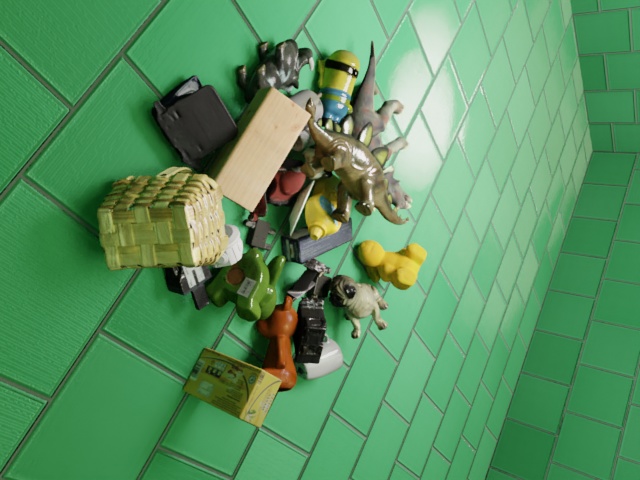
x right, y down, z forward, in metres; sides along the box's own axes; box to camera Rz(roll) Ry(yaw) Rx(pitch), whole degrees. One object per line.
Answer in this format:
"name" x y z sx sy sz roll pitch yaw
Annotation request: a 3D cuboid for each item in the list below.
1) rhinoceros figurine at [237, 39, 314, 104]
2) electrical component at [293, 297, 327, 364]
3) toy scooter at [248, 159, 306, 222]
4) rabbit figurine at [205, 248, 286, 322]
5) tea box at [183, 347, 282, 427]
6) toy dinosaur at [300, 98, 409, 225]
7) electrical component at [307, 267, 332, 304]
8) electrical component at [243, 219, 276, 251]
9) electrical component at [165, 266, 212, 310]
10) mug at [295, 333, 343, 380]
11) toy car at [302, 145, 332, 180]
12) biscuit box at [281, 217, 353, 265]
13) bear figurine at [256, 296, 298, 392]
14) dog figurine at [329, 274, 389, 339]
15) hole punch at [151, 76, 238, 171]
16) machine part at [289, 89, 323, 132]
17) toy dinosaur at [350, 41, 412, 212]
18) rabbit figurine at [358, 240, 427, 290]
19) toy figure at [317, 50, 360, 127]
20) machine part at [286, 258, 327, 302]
"rhinoceros figurine" -0.082 -0.340 1.080 0.190 0.073 0.112 -51 132 -32
"electrical component" -0.028 0.214 1.221 0.058 0.115 0.134 7 119 -11
"toy scooter" -0.103 -0.105 1.105 0.184 0.075 0.135 -3 101 -48
"rabbit figurine" -0.140 0.095 1.099 0.170 0.121 0.159 65 40 -60
"tea box" -0.169 0.278 1.028 0.068 0.170 0.098 46 64 -46
"toy dinosaur" 0.089 -0.139 1.171 0.470 0.105 0.198 52 49 -42
"electrical component" 0.001 0.114 1.307 0.078 0.045 0.102 29 75 -49
"electrical component" -0.131 -0.011 1.132 0.094 0.021 0.063 23 80 -52
"electrical component" -0.241 0.068 0.989 0.075 0.048 0.119 -40 127 -39
"mug" -0.007 0.287 1.310 0.107 0.081 0.109 -22 120 -38
"toy car" 0.015 -0.190 1.227 0.202 0.056 0.073 -44 127 -61
"biscuit box" -0.003 -0.004 1.265 0.202 0.059 0.062 -23 115 -47
"bear figurine" -0.108 0.225 1.159 0.132 0.120 0.196 -1 69 -11
"dog figurine" 0.087 0.131 1.367 0.121 0.172 0.190 -27 122 6
"hole punch" -0.222 -0.211 0.937 0.116 0.092 0.142 -33 131 -6
"machine part" -0.071 -0.247 1.111 0.243 0.079 0.079 -43 129 -38
"toy dinosaur" 0.119 -0.258 1.326 0.192 0.131 0.404 -43 123 -38
"rabbit figurine" 0.179 0.054 1.451 0.122 0.173 0.162 -66 -176 -16
"toy figure" 0.039 -0.338 1.220 0.082 0.089 0.180 21 79 -58
"machine part" -0.033 0.092 1.220 0.084 0.039 0.138 -29 161 -40
